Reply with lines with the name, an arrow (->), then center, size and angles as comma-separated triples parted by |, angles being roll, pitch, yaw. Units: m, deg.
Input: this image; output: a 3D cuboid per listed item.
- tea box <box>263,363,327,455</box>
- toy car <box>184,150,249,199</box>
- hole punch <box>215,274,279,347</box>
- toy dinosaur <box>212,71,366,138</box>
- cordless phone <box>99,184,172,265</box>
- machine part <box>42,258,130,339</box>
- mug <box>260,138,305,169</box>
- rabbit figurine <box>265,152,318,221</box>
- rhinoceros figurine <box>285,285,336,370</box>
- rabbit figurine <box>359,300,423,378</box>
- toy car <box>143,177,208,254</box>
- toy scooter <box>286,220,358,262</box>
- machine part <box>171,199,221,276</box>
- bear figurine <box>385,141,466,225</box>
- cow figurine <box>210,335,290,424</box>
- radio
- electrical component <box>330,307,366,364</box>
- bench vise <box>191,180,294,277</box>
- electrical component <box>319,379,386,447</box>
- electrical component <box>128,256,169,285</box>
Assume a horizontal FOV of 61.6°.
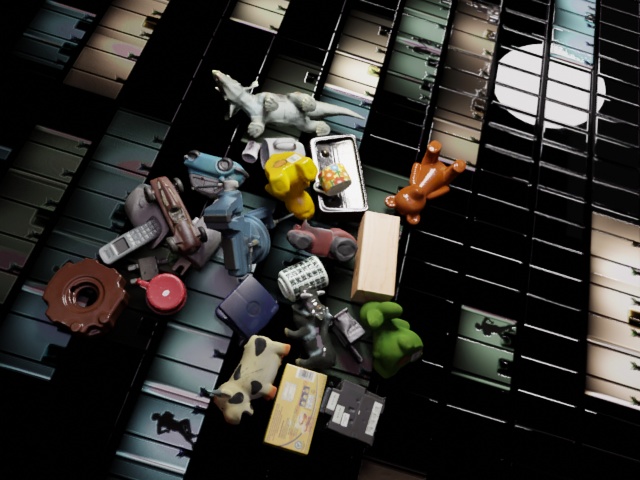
tea box -> -0.053, 0.364, 1.155 | 0.098, 0.068, 0.169 | 18, 65, 0
toy car -> -0.267, -0.154, 1.336 | 0.162, 0.109, 0.103 | 15, 82, 7
hole punch -> -0.164, 0.154, 1.222 | 0.116, 0.092, 0.142 | 40, 62, 5
toy dinosaur -> -0.096, -0.351, 1.439 | 0.405, 0.131, 0.192 | 3, 30, -24
cordless phone -> -0.445, -0.031, 1.262 | 0.184, 0.088, 0.147 | -32, 75, -16
machine part -> -0.519, 0.127, 1.192 | 0.179, 0.056, 0.179 | 4, 64, -7
mug -> -0.092, -0.231, 1.399 | 0.107, 0.109, 0.081 | -5, 62, -25
rabbit figurine -> -0.075, -0.124, 1.335 | 0.122, 0.173, 0.163 | -40, 34, -19
rhinoceros figurine -> -0.017, 0.196, 1.200 | 0.073, 0.112, 0.190 | 1, 71, -52
rabbit figurine -> 0.142, 0.206, 1.227 | 0.121, 0.159, 0.170 | -32, 59, -10
toy car -> -0.328, -0.061, 1.215 | 0.089, 0.053, 0.202 | -21, 74, -24
toy scooter -> -0.003, -0.004, 1.314 | 0.184, 0.135, 0.075 | 11, 103, -22
machine part -> -0.266, -0.014, 1.285 | 0.079, 0.079, 0.243 | 32, 64, 6
bear figurine -> 0.270, -0.144, 1.405 | 0.120, 0.132, 0.196 | 42, 61, 10
cow figurine -> -0.155, 0.300, 1.159 | 0.127, 0.085, 0.195 | 23, 67, -5
radio -> 0.041, -0.160, 1.401 | 0.131, 0.073, 0.229 | -4, 67, -11
electrical component -> 0.072, 0.222, 1.236 | 0.048, 0.074, 0.119 | -33, 71, -20
bench vise -> -0.172, -0.038, 1.246 | 0.129, 0.240, 0.223 | -12, 98, 28
electrical component -> 0.066, 0.374, 1.176 | 0.134, 0.058, 0.115 | 24, 63, 2
electrical component -> -0.399, 0.072, 1.255 | 0.094, 0.021, 0.063 | -14, 70, -15
